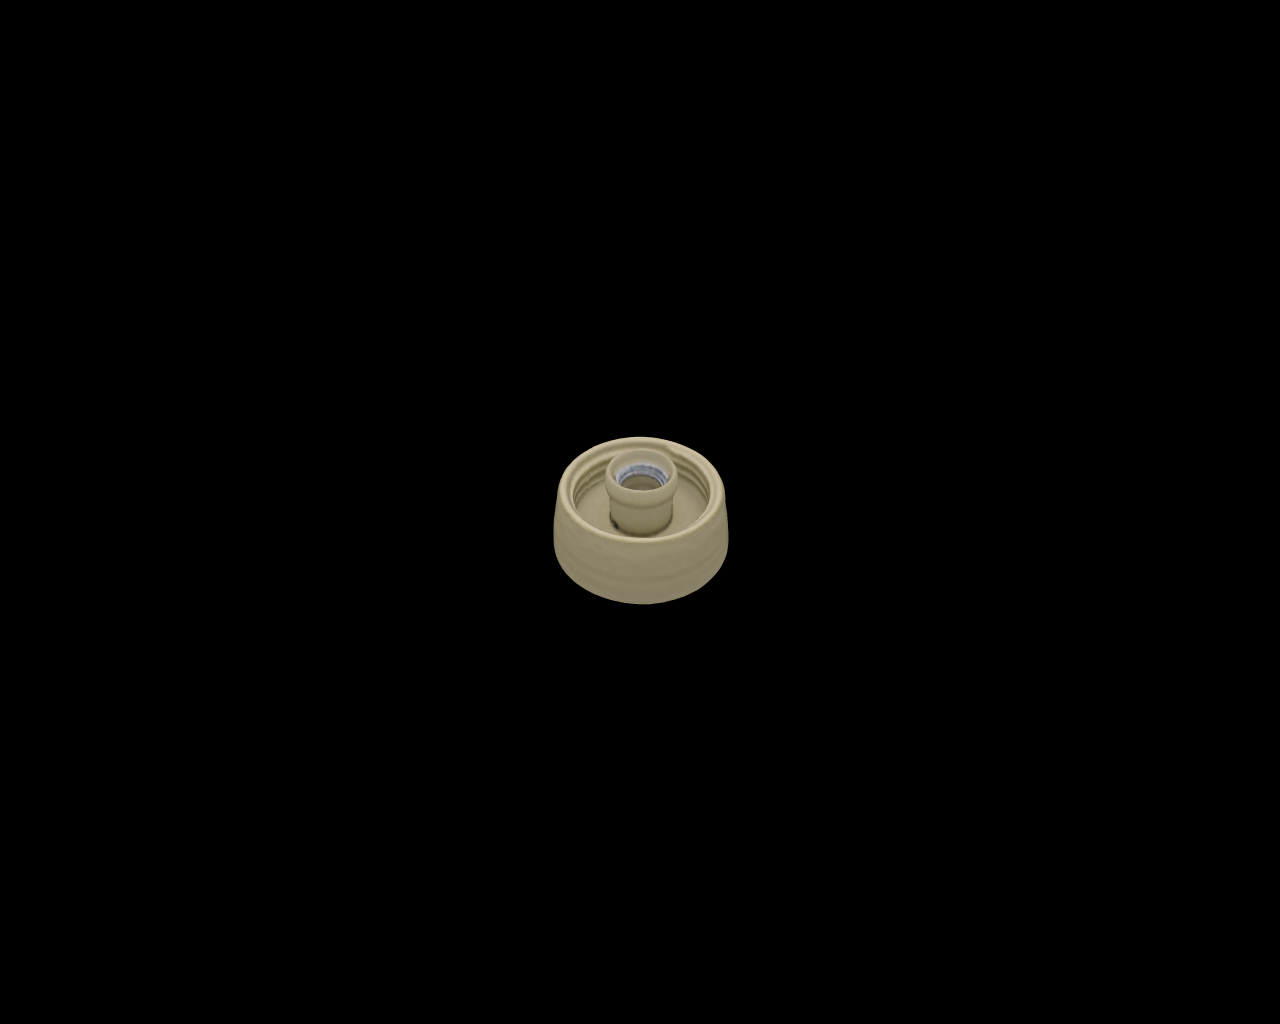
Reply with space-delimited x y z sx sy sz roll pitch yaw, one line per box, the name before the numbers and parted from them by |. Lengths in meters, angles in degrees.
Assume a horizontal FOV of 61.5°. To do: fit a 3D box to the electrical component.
electrical component | 0.001 -0.003 0.650 0.108 0.060 0.108 0 41 0
